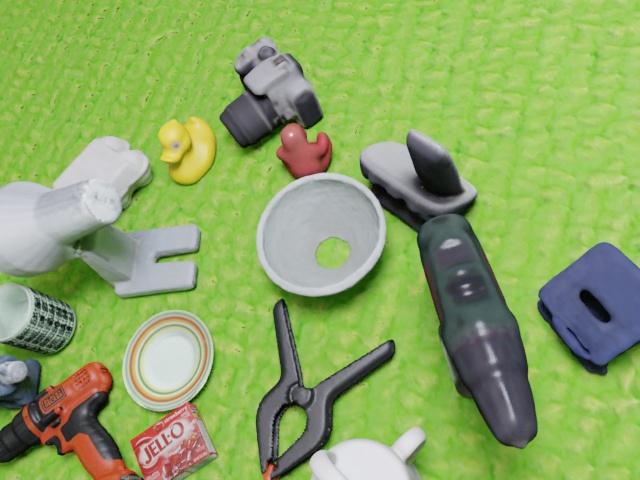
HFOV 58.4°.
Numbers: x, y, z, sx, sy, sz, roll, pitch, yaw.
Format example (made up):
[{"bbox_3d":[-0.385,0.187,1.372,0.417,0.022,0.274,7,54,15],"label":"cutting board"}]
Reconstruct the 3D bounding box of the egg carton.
[{"bbox_3d":[-0.332,-0.086,0.873,0.107,0.069,0.150,34,80,26],"label":"egg carton"}]

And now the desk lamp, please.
[{"bbox_3d":[-0.295,-0.006,0.747,0.203,0.214,0.118,-8,65,13],"label":"desk lamp"}]

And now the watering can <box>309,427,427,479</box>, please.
[{"bbox_3d":[0.037,0.252,0.552,0.100,0.194,0.173,18,73,22],"label":"watering can"}]

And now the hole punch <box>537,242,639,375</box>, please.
[{"bbox_3d":[0.299,0.074,0.612,0.101,0.091,0.108,-34,63,0],"label":"hole punch"}]

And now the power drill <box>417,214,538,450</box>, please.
[{"bbox_3d":[0.159,0.097,0.576,0.075,0.209,0.229,-19,64,8],"label":"power drill"}]

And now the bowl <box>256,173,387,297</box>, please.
[{"bbox_3d":[0.007,0.003,0.735,0.167,0.075,0.167,-6,66,14],"label":"bowl"}]

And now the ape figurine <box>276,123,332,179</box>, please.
[{"bbox_3d":[-0.027,-0.127,0.791,0.077,0.092,0.076,0,67,16],"label":"ape figurine"}]

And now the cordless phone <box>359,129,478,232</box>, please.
[{"bbox_3d":[0.110,-0.095,0.685,0.147,0.185,0.094,34,80,26],"label":"cordless phone"}]

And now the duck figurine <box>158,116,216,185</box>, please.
[{"bbox_3d":[-0.205,-0.146,0.853,0.077,0.086,0.104,10,71,20],"label":"duck figurine"}]

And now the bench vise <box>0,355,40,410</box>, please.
[{"bbox_3d":[-0.485,0.165,0.724,0.207,0.220,0.121,-27,63,3],"label":"bench vise"}]

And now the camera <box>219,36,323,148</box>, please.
[{"bbox_3d":[-0.089,-0.213,0.841,0.137,0.101,0.143,-38,63,-2],"label":"camera"}]
